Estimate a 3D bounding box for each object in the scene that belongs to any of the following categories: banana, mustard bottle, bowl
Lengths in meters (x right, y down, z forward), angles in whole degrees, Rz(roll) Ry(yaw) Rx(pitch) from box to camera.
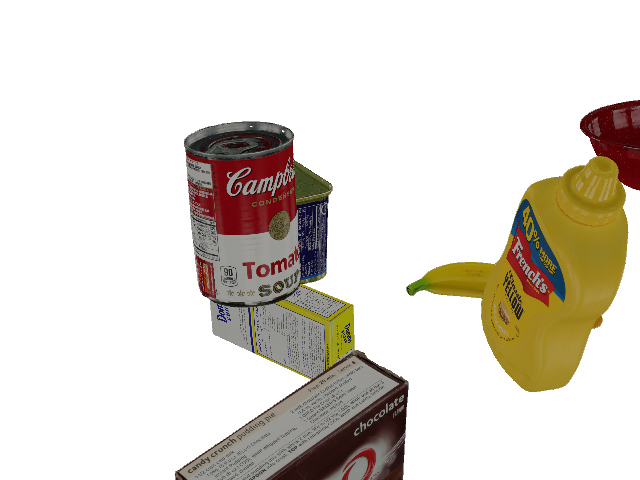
[{"bbox_3d":[0.192,0.055,1.105,0.198,0.037,0.069,8,40,12],"label":"banana"},{"bbox_3d":[0.160,0.015,0.714,0.058,0.096,0.192,-6,-37,-13],"label":"mustard bottle"},{"bbox_3d":[0.319,-0.083,0.974,0.162,0.055,0.162,-5,23,2],"label":"bowl"}]

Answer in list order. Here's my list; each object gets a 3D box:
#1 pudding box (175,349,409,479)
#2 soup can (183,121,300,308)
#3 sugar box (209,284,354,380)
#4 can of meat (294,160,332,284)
[{"bbox_3d":[-0.010,0.115,0.486,0.039,0.090,0.113,30,46,34],"label":"pudding box"},{"bbox_3d":[-0.048,-0.017,0.676,0.068,0.102,0.068,-2,23,1],"label":"soup can"},{"bbox_3d":[-0.044,0.086,1.155,0.176,0.093,0.048,23,38,35],"label":"sugar box"},{"bbox_3d":[-0.034,-0.018,0.932,0.057,0.084,0.102,-13,29,-28],"label":"can of meat"}]
